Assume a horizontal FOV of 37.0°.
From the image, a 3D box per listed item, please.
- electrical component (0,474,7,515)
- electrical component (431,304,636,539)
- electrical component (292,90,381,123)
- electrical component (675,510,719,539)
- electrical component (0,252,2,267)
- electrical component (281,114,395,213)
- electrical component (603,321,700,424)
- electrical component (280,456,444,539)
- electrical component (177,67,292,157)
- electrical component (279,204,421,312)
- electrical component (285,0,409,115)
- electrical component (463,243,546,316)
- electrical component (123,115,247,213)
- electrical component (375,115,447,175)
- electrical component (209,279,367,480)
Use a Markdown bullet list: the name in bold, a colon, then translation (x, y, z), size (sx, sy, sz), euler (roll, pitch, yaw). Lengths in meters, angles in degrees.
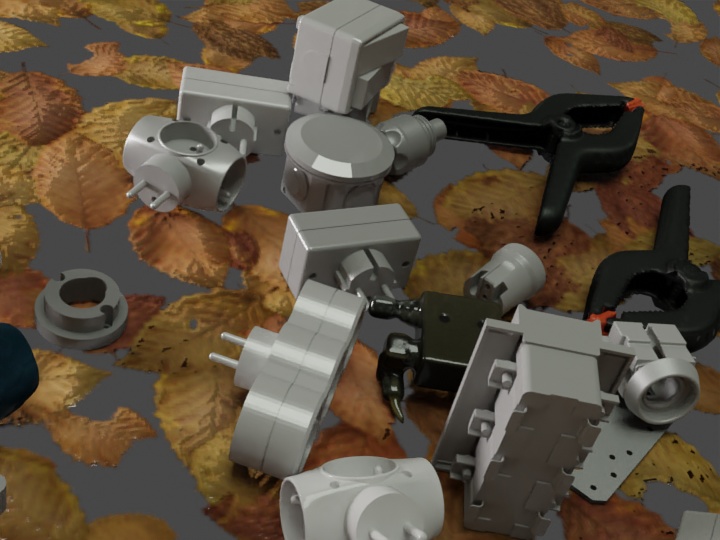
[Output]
- **electrical component**: translation (-0.196, 0.131, 0.487), size (0.058, 0.057, 0.078), euler (30, 42, 17)
- **electrical component**: translation (0.090, 0.086, 0.579), size (0.079, 0.121, 0.063), euler (11, 42, -4)
- **electrical component**: translation (-0.019, -0.145, 0.882), size (0.064, 0.042, 0.081), euler (16, 39, 7)
- **electrical component**: translation (0.169, 0.166, 0.564), size (0.077, 0.047, 0.065), euler (-3, 46, 39)
- **electrical component**: translation (-0.247, -0.014, 0.657), size (0.040, 0.040, 0.046), euler (-18, 44, -34)
- **electrical component**: translation (-0.018, -0.076, 0.791), size (0.080, 0.051, 0.080), euler (9, 40, -7)
- **electrical component**: translation (0.187, 0.065, 0.687), size (0.066, 0.048, 0.055), euler (4, 33, -13)
- **electrical component**: translation (0.007, 0.126, 0.549), size (0.077, 0.044, 0.079), euler (-4, 6, -22)
- **electrical component**: translation (-0.096, -0.108, 0.809), size (0.083, 0.047, 0.075), euler (7, 40, -9)
- **electrical component**: translation (0.000, 0.000, 0.711), size (0.083, 0.047, 0.075), euler (-7, 44, -25)
- **electrical component**: translation (-0.004, -0.167, 0.822), size (0.061, 0.061, 0.096), euler (25, 35, 15)
- **electrical component**: translation (0.098, 0.009, 0.738), size (0.040, 0.040, 0.046), euler (37, 50, 25)
- **electrical component**: translation (-0.131, -0.066, 0.750), size (0.077, 0.044, 0.079), euler (25, 40, 12)
- **electrical component**: translation (0.040, -0.101, 0.842), size (0.062, 0.043, 0.043), euler (-25, 54, -30)
- **electrical component**: translation (-0.050, 0.055, 0.625), size (0.074, 0.052, 0.138), euler (19, 39, 5)
